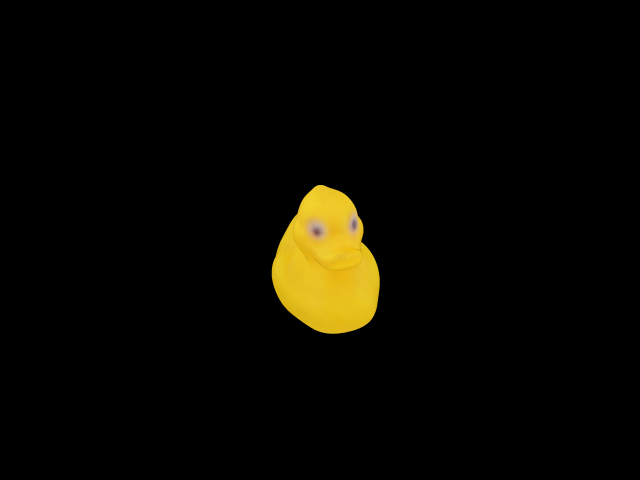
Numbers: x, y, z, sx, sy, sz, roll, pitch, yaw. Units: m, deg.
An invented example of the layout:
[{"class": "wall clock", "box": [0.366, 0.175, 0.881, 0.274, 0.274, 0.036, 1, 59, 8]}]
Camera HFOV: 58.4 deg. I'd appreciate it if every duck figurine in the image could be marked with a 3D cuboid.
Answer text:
[{"class": "duck figurine", "box": [0.004, 0.001, 0.400, 0.077, 0.086, 0.104, -11, 39, -14]}]
